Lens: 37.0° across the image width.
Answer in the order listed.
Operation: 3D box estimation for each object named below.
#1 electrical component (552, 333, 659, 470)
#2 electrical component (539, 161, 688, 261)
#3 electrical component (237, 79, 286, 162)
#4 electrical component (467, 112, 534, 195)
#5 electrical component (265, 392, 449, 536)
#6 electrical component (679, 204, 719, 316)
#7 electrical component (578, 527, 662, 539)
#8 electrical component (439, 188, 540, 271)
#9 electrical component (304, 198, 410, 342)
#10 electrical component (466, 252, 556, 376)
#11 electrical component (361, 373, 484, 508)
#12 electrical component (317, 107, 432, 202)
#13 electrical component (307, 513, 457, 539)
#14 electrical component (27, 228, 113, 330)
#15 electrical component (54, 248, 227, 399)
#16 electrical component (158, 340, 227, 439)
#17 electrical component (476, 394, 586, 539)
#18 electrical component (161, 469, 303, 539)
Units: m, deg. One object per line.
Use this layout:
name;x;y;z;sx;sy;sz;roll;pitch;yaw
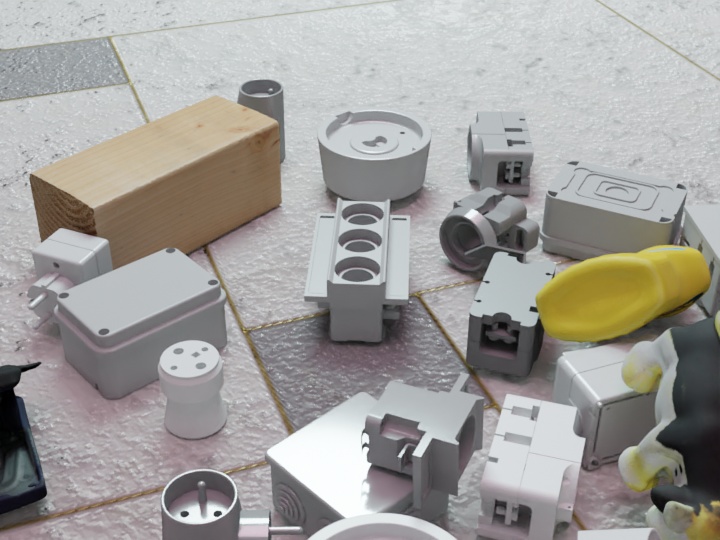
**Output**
electrical component;0.185;0.086;0.746;0.096;0.061;0.061;-12;36;-18
electrical component;0.222;-0.045;0.944;0.113;0.057;0.078;16;37;21
electrical component;-0.104;-0.138;1.061;0.044;0.077;0.079;13;36;17
electrical component;0.135;-0.115;1.053;0.056;0.050;0.089;1;34;0
electrical component;0.000;0.135;0.685;0.100;0.048;0.100;-28;43;-35
electrical component;0.332;0.020;0.846;0.105;0.060;0.186;-3;34;-5
electrical component;0.141;0.186;0.571;0.064;0.099;0.099;1;34;12
electrical component;0.106;-0.033;0.926;0.078;0.058;0.057;28;40;34
electrical component;0.000;0.000;0.871;0.079;0.063;0.121;2;34;2
electrical component;0.116;0.036;0.825;0.050;0.055;0.089;11;36;16
electrical component;0.038;0.100;0.655;0.064;0.042;0.081;11;35;22
electrical component;0.014;-0.105;1.027;0.108;0.060;0.108;0;34;0
electrical component;0.012;0.194;0.587;0.108;0.060;0.108;0;34;0
electrical component;-0.233;0.017;0.841;0.047;0.065;0.076;14;37;19
electrical component;-0.165;0.038;0.819;0.113;0.057;0.078;-26;42;-33
electrical component;-0.117;0.083;0.754;0.045;0.055;0.045;0;34;0
electrical component;0.113;0.129;0.692;0.056;0.050;0.089;10;36;14
electrical component;-0.072;0.158;0.624;0.079;0.077;0.043;0;34;-1
